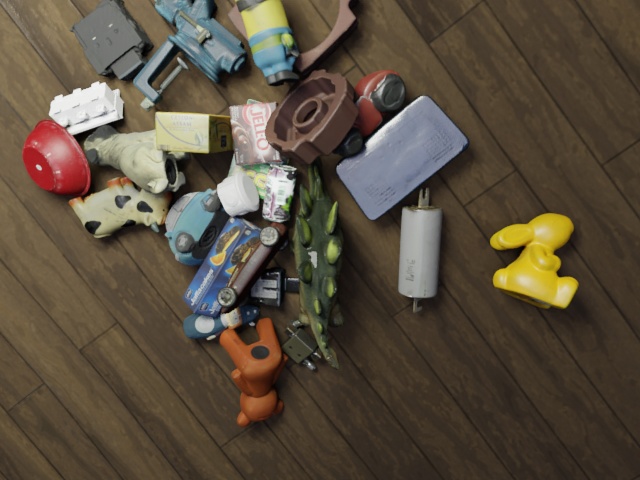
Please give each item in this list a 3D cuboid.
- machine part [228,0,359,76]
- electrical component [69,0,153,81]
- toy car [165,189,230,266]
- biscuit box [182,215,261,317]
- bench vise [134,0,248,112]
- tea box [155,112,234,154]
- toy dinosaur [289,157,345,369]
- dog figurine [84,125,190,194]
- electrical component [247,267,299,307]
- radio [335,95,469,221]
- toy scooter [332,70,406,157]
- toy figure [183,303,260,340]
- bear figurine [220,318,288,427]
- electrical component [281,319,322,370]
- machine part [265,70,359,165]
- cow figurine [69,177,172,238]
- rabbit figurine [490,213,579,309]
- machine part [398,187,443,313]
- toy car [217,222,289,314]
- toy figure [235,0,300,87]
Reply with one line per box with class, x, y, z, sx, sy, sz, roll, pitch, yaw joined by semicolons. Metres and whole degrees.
machine part;-0.044;-0.414;0.964;0.201;0.087;0.201;-42;95;12
electrical component;-0.391;-0.376;1.026;0.115;0.058;0.134;-34;95;13
toy car;-0.247;-0.036;1.051;0.103;0.109;0.161;29;94;18
biscuit box;-0.190;0.053;1.058;0.063;0.059;0.202;37;99;43
bench vise;-0.262;-0.347;0.982;0.223;0.129;0.240;41;92;-8
tea box;-0.222;-0.196;0.981;0.098;0.169;0.068;3;101;4
toy dinosaur;-0.002;-0.003;0.978;0.105;0.198;0.471;-6;67;-6
dog figurine;-0.361;-0.144;1.011;0.191;0.172;0.121;-7;127;7
electrical component;-0.091;0.094;1.083;0.119;0.048;0.074;7;101;7
radio;0.146;-0.153;0.997;0.229;0.073;0.131;-39;93;10
toy scooter;0.064;-0.236;0.979;0.184;0.135;0.075;-51;128;-4
toy figure;-0.201;0.165;1.104;0.155;0.058;0.064;-15;112;7
bear figurine;-0.131;0.278;1.102;0.120;0.132;0.195;-15;135;-25
electrical component;-0.033;0.211;1.102;0.102;0.045;0.078;38;130;1
machine part;-0.013;-0.213;0.935;0.179;0.179;0.056;-43;132;12
cow figurine;-0.383;-0.060;1.069;0.195;0.085;0.127;-21;100;13
rabbit figurine;0.398;0.027;0.996;0.162;0.122;0.173;24;88;11
machine part;0.190;0.021;1.020;0.079;0.079;0.243;3;101;6
toy car;-0.129;0.052;1.015;0.053;0.089;0.202;37;93;9
toy figure;-0.086;-0.349;0.891;0.082;0.089;0.180;-14;96;4
